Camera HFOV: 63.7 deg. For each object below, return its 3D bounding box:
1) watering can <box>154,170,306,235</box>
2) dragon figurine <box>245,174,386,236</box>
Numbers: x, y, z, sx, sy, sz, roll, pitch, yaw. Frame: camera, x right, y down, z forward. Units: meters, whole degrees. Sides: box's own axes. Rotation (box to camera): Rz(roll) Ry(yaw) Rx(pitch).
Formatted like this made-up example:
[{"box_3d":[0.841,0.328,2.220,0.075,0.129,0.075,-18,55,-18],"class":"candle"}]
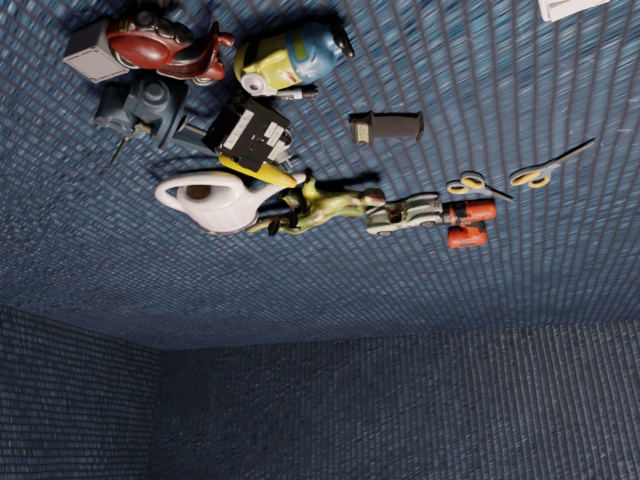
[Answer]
[{"box_3d":[-0.193,-0.092,1.167,0.347,0.106,0.220,-1,158,6],"class":"watering can"},{"box_3d":[0.004,-0.063,1.261,0.242,0.123,0.407,6,167,-33],"class":"dragon figurine"}]
